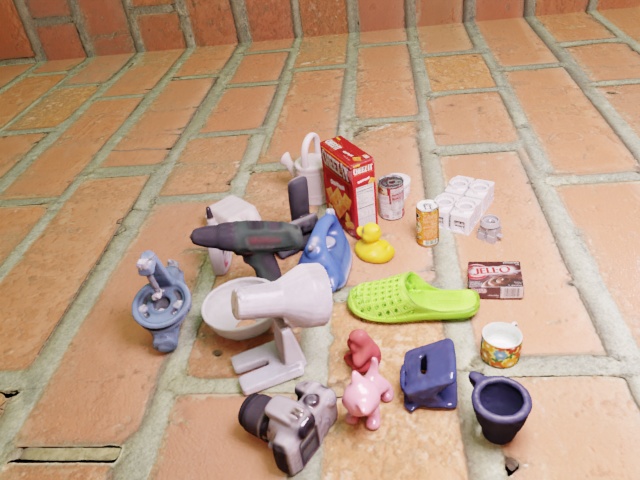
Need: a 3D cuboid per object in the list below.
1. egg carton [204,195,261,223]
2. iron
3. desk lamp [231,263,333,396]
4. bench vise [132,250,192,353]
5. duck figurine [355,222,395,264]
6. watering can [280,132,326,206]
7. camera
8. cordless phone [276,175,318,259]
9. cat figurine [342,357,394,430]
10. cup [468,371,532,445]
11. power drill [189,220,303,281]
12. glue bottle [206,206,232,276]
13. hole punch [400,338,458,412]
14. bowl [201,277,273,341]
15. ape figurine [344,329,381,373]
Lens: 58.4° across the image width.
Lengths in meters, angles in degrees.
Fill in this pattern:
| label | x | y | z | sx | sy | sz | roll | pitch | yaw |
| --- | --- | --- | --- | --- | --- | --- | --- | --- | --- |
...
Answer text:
| label | x | y | z | sx | sy | sz | roll | pitch | yaw |
| --- | --- | --- | --- | --- | --- | --- | --- | --- | --- |
| egg carton | -0.230 | -0.061 | 1.522 | 0.107 | 0.069 | 0.149 | -34 | 42 | -32 |
| iron | 0.012 | 0.005 | 1.320 | 0.118 | 0.142 | 0.258 | 2 | 36 | 14 |
| desk lamp | -0.075 | 0.156 | 1.058 | 0.203 | 0.214 | 0.117 | -19 | 36 | -15 |
| bench vise | -0.339 | 0.096 | 1.189 | 0.121 | 0.220 | 0.207 | -17 | 36 | -13 |
| duck figurine | 0.128 | 0.001 | 1.352 | 0.104 | 0.086 | 0.078 | 23 | 45 | 36 |
| watering can | -0.027 | -0.201 | 1.573 | 0.172 | 0.194 | 0.101 | -2 | 35 | 8 |
| camera | -0.060 | 0.292 | 0.962 | 0.136 | 0.101 | 0.143 | 16 | 41 | 30 |
| cordless phone | -0.079 | -0.062 | 1.394 | 0.148 | 0.185 | 0.093 | -28 | 40 | -26 |
| cat figurine | 0.077 | 0.257 | 0.970 | 0.067 | 0.118 | 0.128 | 8 | 38 | 22 |
| cup | 0.280 | 0.275 | 0.925 | 0.092 | 0.095 | 0.117 | -23 | 38 | -21 |
| power drill | -0.145 | 0.046 | 1.233 | 0.229 | 0.209 | 0.075 | -12 | 35 | -5 |
| glue bottle | -0.247 | -0.004 | 1.353 | 0.037 | 0.173 | 0.078 | -3 | 35 | 7 |
| hole punch | 0.190 | 0.234 | 1.004 | 0.101 | 0.091 | 0.108 | -1 | 35 | 9 |
| bowl | -0.158 | 0.156 | 1.196 | 0.167 | 0.075 | 0.167 | -5 | 35 | 4 |
| ape figurine | 0.075 | 0.202 | 1.071 | 0.076 | 0.092 | 0.078 | 2 | 36 | 14 |
